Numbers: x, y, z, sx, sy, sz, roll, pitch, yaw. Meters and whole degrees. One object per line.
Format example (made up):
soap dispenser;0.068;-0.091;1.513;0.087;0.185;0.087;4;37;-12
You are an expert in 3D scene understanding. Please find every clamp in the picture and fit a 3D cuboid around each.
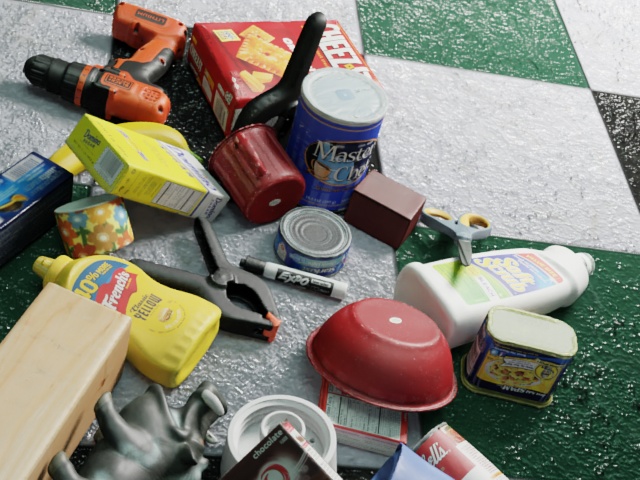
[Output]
clamp;-0.038;-0.169;1.278;0.210;0.164;0.036;-40;55;-3
clamp;-0.106;0.041;1.132;0.171;0.039;0.120;32;50;9

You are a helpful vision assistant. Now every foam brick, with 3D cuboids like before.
foam brick;0.077;-0.036;1.262;0.078;0.051;0.052;29;43;13

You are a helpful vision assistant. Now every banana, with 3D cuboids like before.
banana;-0.237;-0.105;1.244;0.197;0.037;0.070;-11;48;-28

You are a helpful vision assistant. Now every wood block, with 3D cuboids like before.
wood block;-0.253;0.148;0.934;0.090;0.091;0.205;23;42;4

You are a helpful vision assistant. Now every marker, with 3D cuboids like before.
marker;-0.030;0.040;1.170;0.121;0.020;0.020;16;42;-1

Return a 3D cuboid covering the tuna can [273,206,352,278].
tuna can;-0.008;0.001;1.207;0.086;0.034;0.086;9;43;-8

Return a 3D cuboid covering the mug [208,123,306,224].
mug;-0.071;-0.078;1.216;0.093;0.117;0.081;-31;62;-8

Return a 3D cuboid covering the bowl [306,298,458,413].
bowl;0.069;0.104;1.075;0.162;0.055;0.162;14;23;-6

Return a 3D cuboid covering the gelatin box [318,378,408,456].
gelatin box;0.042;0.169;1.051;0.089;0.030;0.073;14;43;-5

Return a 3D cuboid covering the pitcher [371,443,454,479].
pitcher;0.128;0.289;0.869;0.243;0.145;0.149;31;79;3

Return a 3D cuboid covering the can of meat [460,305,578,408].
can of meat;0.208;0.121;1.114;0.102;0.084;0.057;14;42;-3

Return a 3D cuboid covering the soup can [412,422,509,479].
soup can;0.132;0.229;0.989;0.102;0.069;0.068;41;47;23

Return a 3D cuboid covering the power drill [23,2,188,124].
power drill;-0.259;-0.227;1.352;0.184;0.057;0.187;21;45;-2

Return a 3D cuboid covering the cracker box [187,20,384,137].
cracker box;-0.046;-0.217;1.396;0.213;0.072;0.164;-7;48;-25

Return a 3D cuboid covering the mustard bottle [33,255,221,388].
mustard bottle;-0.201;0.066;1.060;0.192;0.058;0.096;26;50;11

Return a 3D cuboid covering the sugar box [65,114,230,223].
sugar box;-0.183;-0.075;1.160;0.093;0.048;0.176;47;18;28

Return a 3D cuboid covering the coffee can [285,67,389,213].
coffee can;0.014;-0.117;1.260;0.102;0.140;0.103;9;43;-9

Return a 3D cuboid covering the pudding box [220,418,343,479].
pudding box;-0.040;0.222;0.901;0.090;0.113;0.039;46;3;5

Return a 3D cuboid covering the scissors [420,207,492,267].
scissors;0.147;-0.007;1.228;0.096;0.016;0.201;16;18;16

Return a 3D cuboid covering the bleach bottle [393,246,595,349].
bleach bottle;0.211;0.049;1.209;0.250;0.068;0.103;-14;50;-33
